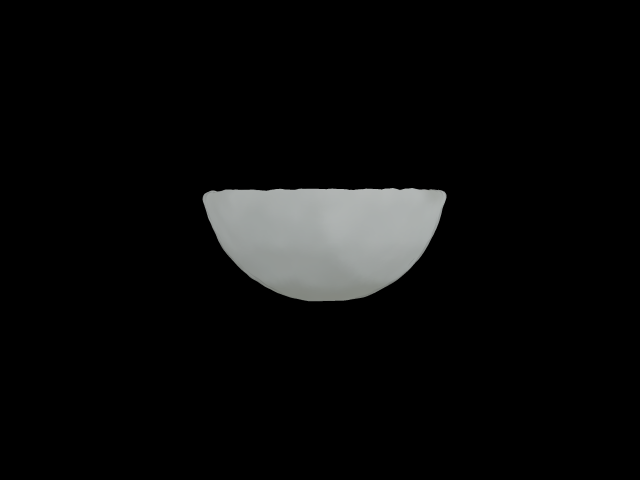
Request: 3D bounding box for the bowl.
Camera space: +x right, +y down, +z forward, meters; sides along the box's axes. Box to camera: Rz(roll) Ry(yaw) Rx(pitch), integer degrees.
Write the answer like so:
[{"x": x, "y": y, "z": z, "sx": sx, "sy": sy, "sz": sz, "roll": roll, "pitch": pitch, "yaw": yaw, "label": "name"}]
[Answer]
[{"x": 0.004, "y": 0.001, "z": 0.400, "sx": 0.167, "sy": 0.075, "sz": 0.167, "roll": 0, "pitch": 4, "yaw": 0, "label": "bowl"}]
